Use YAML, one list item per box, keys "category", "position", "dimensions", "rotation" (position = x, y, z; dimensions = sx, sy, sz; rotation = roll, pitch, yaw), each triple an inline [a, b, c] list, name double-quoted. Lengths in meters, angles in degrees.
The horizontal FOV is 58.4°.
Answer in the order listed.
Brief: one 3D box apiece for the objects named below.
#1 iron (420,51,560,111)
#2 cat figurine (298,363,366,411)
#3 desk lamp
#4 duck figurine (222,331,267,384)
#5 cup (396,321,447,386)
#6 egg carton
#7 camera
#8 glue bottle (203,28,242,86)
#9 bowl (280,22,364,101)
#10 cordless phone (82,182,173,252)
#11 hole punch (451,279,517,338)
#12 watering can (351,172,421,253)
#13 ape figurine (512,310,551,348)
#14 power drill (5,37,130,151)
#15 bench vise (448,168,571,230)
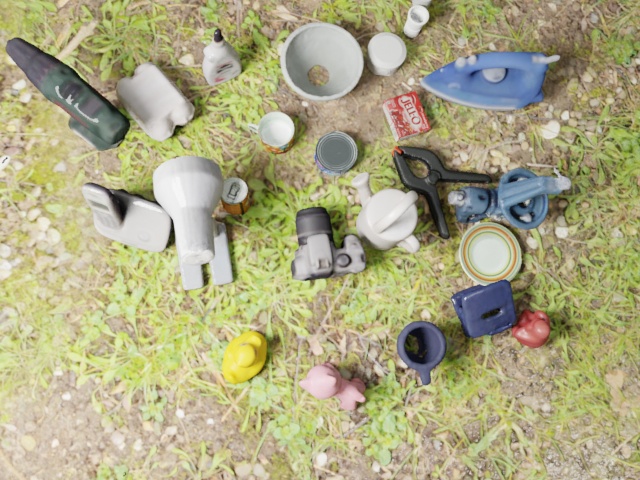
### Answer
- category: "iron"
  position: [0.346, -0.344, 1.166]
  dimensions: [0.258, 0.141, 0.119]
  rotation: [-1, 81, -6]
- category: "cat figurine"
  position: [0.026, 0.267, 1.046]
  dimensions: [0.128, 0.117, 0.067]
  rotation: [26, 79, -1]
- category: "desk lamp"
  position: [-0.217, -0.025, 1.020]
  dimensions: [0.118, 0.213, 0.203]
  rotation: [-10, 82, -7]
- category: "duck figurine"
  position: [-0.139, 0.217, 1.054]
  dimensions: [0.077, 0.086, 0.105]
  rotation: [33, 79, 1]
- category: "cup"
  position: [0.185, 0.213, 1.083]
  dimensions: [0.092, 0.095, 0.118]
  rotation: [-6, 81, -7]
- category: "egg carton"
  position: [-0.324, -0.271, 1.123]
  dimensions: [0.107, 0.069, 0.150]
  rotation: [-42, 87, -10]
- category: "camera"
  position: [0.010, 0.004, 1.096]
  dimensions: [0.143, 0.100, 0.137]
  rotation: [-8, 82, -7]
- category: "glue bottle"
  position: [-0.191, -0.356, 1.098]
  dimensions: [0.078, 0.173, 0.037]
  rotation: [-30, 84, -9]
- category: "bowl"
  position: [0.002, -0.351, 1.166]
  dimensions: [0.167, 0.074, 0.167]
  rotation: [1, 81, -6]
- category: "cordless phone"
  position: [-0.344, -0.046, 1.025]
  dimensions: [0.147, 0.185, 0.094]
  rotation: [16, 79, -3]
- category: "hole punch"
  position: [0.326, 0.135, 1.112]
  dimensions: [0.109, 0.091, 0.101]
  rotation: [-20, 83, -8]
- category: "watering can"
  position: [0.124, -0.048, 1.069]
  dimensions: [0.173, 0.194, 0.101]
  rotation: [27, 79, -1]
- category: "ape figurine"
  position: [0.419, 0.174, 1.114]
  dimensions: [0.078, 0.092, 0.076]
  rotation: [-15, 82, -8]
- category: "power drill"
  position: [-0.437, -0.245, 1.037]
  dimensions: [0.229, 0.208, 0.076]
  rotation: [37, 79, 1]
- category: "bench vise"
  position: [0.360, -0.072, 1.083]
  dimensions: [0.207, 0.219, 0.121]
  rotation: [-17, 83, -8]
